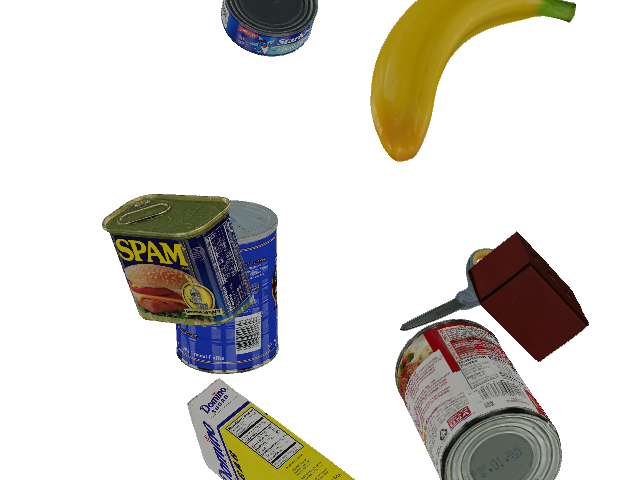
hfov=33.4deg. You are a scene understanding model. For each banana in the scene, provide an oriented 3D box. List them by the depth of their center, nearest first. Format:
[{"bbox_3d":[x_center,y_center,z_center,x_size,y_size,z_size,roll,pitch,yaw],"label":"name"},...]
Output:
[{"bbox_3d":[0.076,-0.114,0.612,0.070,0.037,0.197,31,51,22],"label":"banana"}]

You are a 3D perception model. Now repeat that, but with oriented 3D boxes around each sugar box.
[{"bbox_3d":[-0.036,0.198,0.902,0.176,0.093,0.048,27,52,35],"label":"sugar box"}]

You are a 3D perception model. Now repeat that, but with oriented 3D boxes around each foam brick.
[{"bbox_3d":[0.161,0.044,0.828,0.051,0.078,0.053,-40,24,16],"label":"foam brick"}]

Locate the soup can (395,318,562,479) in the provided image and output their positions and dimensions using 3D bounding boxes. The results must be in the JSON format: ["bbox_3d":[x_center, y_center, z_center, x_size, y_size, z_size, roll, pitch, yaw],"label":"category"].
[{"bbox_3d":[0.087,0.097,0.602,0.068,0.068,0.102,0,23,-11],"label":"soup can"}]

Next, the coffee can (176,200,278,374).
[{"bbox_3d":[-0.092,0.044,1.036,0.103,0.140,0.103,0,22,0],"label":"coffee can"}]

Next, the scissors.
[{"bbox_3d":[0.145,0.048,1.101,0.201,0.016,0.096,-6,40,-29],"label":"scissors"}]

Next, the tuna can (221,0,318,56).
[{"bbox_3d":[-0.047,-0.209,0.970,0.086,0.086,0.034,0,-29,-13],"label":"tuna can"}]

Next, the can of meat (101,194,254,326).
[{"bbox_3d":[-0.106,0.015,0.810,0.102,0.084,0.057,4,32,35],"label":"can of meat"}]
